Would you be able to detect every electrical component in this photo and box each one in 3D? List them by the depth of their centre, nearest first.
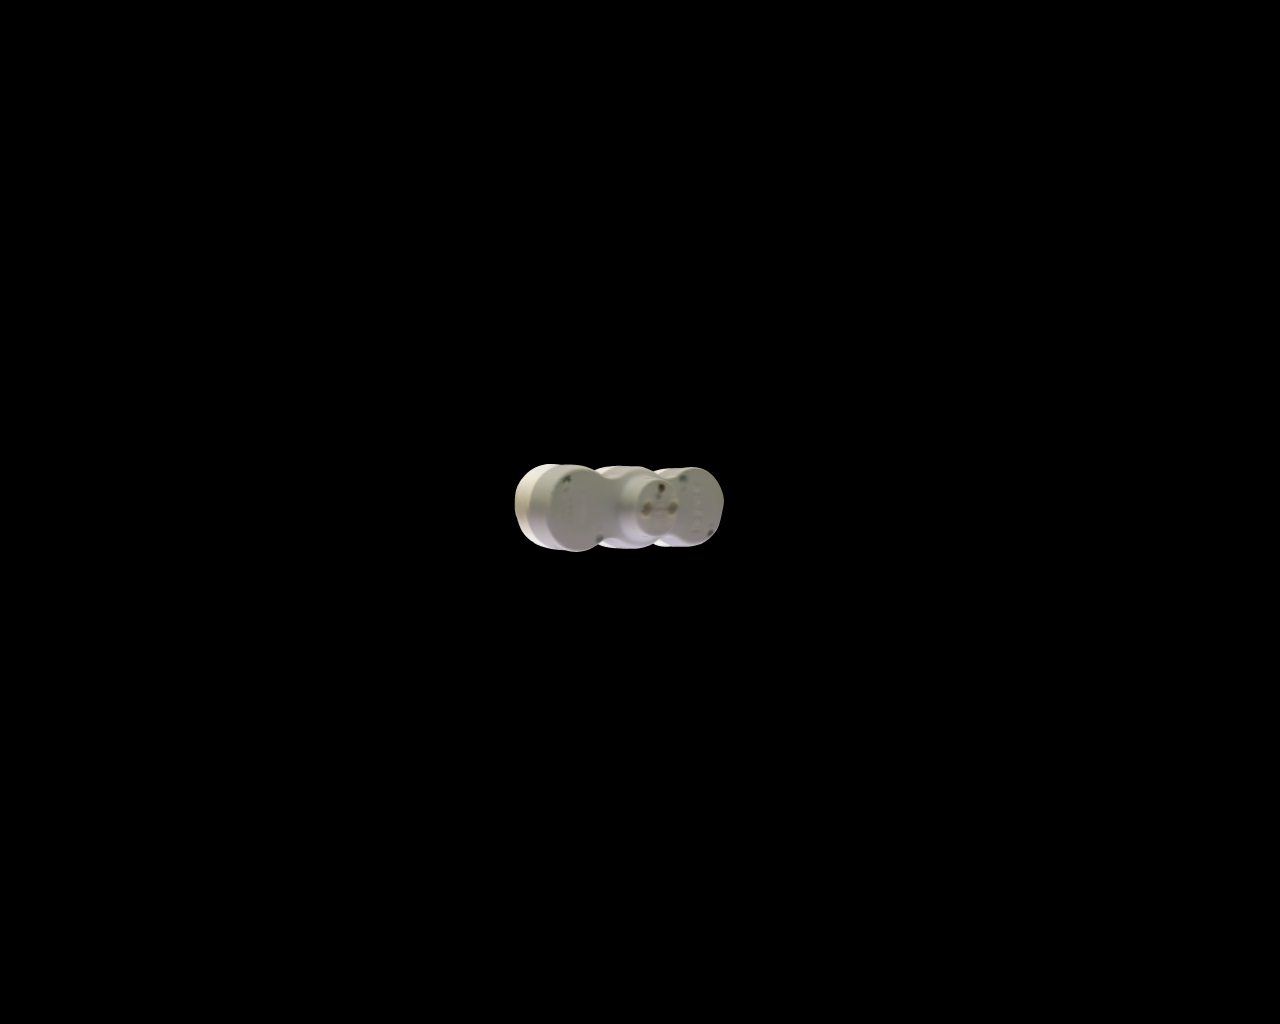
[{"bbox_3d":[0.001,-0.003,0.650,0.138,0.052,0.073,0,0,-37],"label":"electrical component"}]
